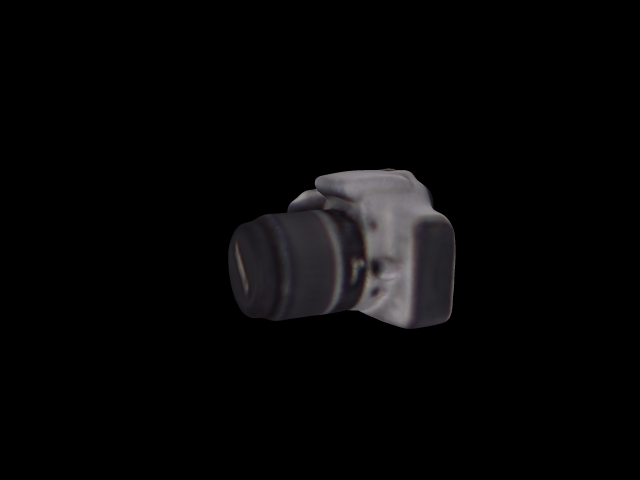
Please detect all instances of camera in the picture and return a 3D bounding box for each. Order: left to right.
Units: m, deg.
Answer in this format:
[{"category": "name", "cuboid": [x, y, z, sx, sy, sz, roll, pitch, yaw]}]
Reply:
[{"category": "camera", "cuboid": [0.004, 0.001, 0.400, 0.137, 0.101, 0.142, -5, 11, -28]}]
